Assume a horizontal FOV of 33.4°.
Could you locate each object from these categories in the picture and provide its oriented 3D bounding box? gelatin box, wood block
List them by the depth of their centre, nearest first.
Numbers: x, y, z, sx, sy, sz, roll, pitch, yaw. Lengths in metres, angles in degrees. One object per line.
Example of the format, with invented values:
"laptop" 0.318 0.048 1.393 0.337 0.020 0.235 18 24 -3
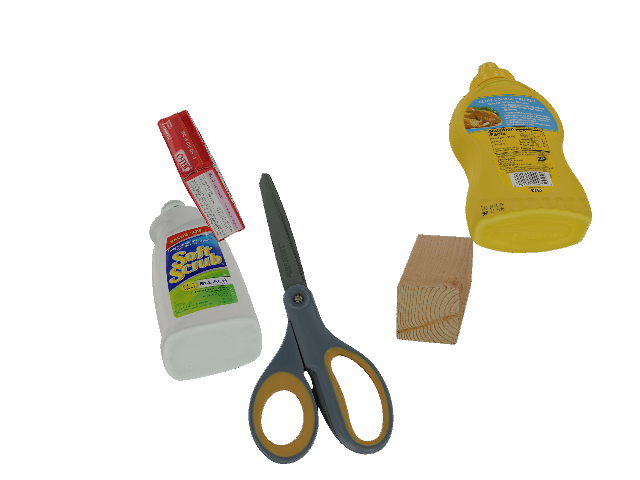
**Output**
"gelatin box" -0.099 -0.053 0.885 0.030 0.073 0.089 -27 -38 -2
"wood block" 0.176 0.070 1.621 0.091 0.090 0.206 4 22 12

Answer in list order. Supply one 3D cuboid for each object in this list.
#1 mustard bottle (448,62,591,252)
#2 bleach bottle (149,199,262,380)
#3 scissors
"mustard bottle" 0.159 -0.080 0.900 0.096 0.191 0.058 -2 -38 -6
"bleach bottle" -0.138 0.036 1.123 0.102 0.068 0.251 -12 37 -13
"scissors" -0.027 0.054 0.675 0.096 0.202 0.016 -29 -24 -10
